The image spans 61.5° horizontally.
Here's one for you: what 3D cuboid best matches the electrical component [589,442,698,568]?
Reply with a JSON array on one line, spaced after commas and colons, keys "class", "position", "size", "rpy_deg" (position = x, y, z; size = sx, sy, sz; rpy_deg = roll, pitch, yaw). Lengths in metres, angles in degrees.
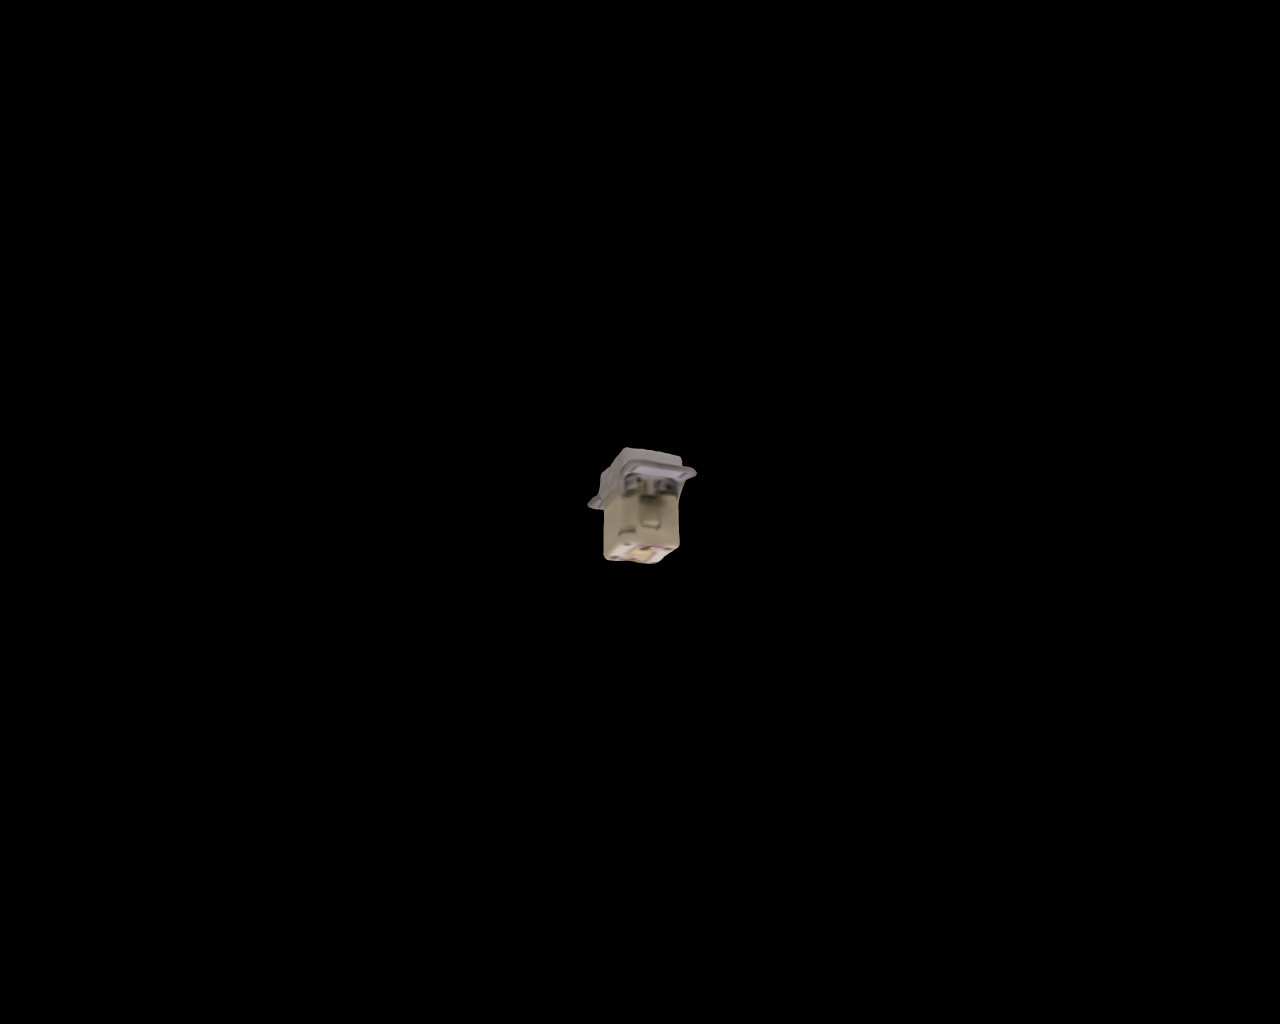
[{"class": "electrical component", "position": [0.001, -0.003, 0.650], "size": [0.042, 0.064, 0.081], "rpy_deg": [7, -21, -18]}]
